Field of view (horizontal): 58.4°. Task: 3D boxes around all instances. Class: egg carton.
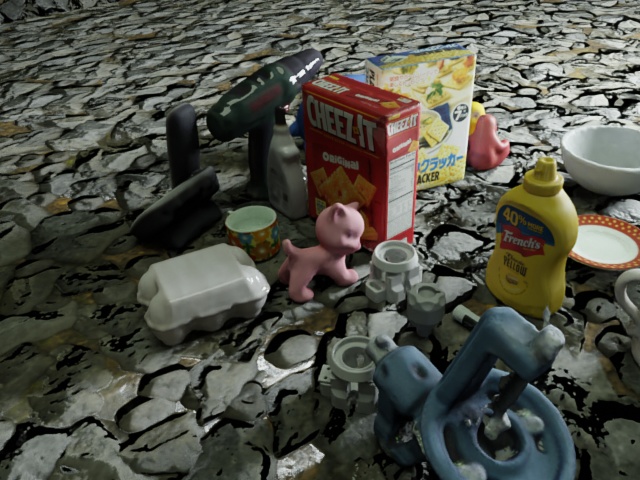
[{"bbox_3d":[-0.142,0.063,0.698,0.150,0.069,0.107,-19,37,-21],"label":"egg carton"}]

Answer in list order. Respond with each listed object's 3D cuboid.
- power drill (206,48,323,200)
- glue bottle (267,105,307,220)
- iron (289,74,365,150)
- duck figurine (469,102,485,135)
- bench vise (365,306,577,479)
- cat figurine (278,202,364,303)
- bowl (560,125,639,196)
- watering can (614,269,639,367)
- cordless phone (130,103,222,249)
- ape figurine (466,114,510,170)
[{"bbox_3d":[-0.075,-0.181,0.923,0.075,0.209,0.230,25,43,34],"label":"power drill"},{"bbox_3d":[-0.053,-0.120,0.864,0.037,0.173,0.077,-24,40,-27],"label":"glue bottle"},{"bbox_3d":[0.069,-0.248,1.068,0.259,0.141,0.118,-18,37,-20],"label":"iron"},{"bbox_3d":[0.271,-0.212,1.050,0.104,0.086,0.078,28,45,37],"label":"duck figurine"},{"bbox_3d":[0.106,0.128,0.451,0.206,0.220,0.122,19,41,29],"label":"bench vise"},{"bbox_3d":[0.007,0.003,0.731,0.128,0.118,0.067,-20,38,-23],"label":"cat figurine"},{"bbox_3d":[0.462,-0.117,0.907,0.167,0.075,0.167,-2,35,2],"label":"bowl"},{"bbox_3d":[0.393,0.051,0.564,0.173,0.194,0.101,-3,35,0],"label":"watering can"},{"bbox_3d":[-0.217,-0.095,0.830,0.094,0.185,0.148,12,37,21],"label":"cordless phone"},{"bbox_3d":[0.285,-0.173,0.987,0.077,0.092,0.076,23,42,32],"label":"ape figurine"}]
